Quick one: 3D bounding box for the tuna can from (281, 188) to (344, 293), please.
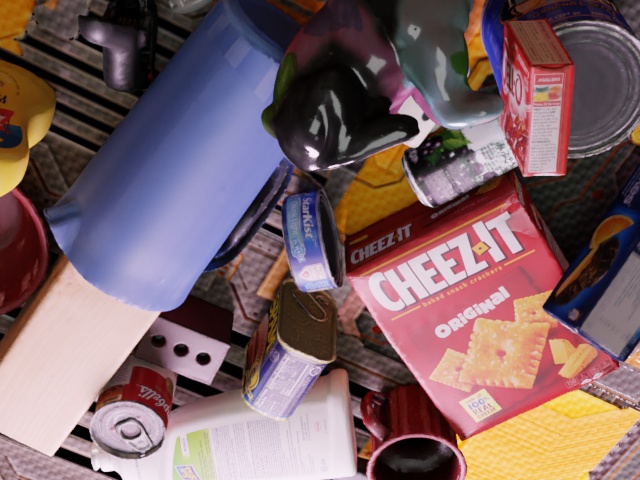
[{"bbox_3d":[-0.006,0.001,0.902,0.034,0.086,0.086,-10,121,10],"label":"tuna can"}]

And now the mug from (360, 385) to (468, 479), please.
[{"bbox_3d":[0.081,0.186,1.015,0.117,0.081,0.093,38,115,-20],"label":"mug"}]

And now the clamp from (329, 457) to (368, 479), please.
[{"bbox_3d":[-0.039,0.247,1.081,0.210,0.036,0.164,-16,118,12],"label":"clamp"}]

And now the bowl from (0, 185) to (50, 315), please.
[{"bbox_3d":[-0.307,-0.012,0.918,0.162,0.055,0.162,1,121,1],"label":"bowl"}]

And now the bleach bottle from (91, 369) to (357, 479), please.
[{"bbox_3d":[-0.094,0.186,1.016,0.251,0.068,0.102,-6,103,4],"label":"bleach bottle"}]

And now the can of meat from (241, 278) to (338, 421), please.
[{"bbox_3d":[-0.029,0.098,0.953,0.057,0.102,0.084,24,121,-14],"label":"can of meat"}]

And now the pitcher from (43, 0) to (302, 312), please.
[{"bbox_3d":[-0.091,-0.068,0.848,0.145,0.149,0.243,39,112,-4],"label":"pitcher"}]

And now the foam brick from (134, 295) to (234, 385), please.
[{"bbox_3d":[-0.124,0.086,0.976,0.078,0.051,0.053,22,119,-12],"label":"foam brick"}]

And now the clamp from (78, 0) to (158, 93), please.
[{"bbox_3d":[-0.145,-0.155,0.785,0.039,0.120,0.171,17,149,6],"label":"clamp"}]

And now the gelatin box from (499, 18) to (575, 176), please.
[{"bbox_3d":[0.135,-0.092,0.674,0.030,0.089,0.073,-2,120,-1],"label":"gelatin box"}]

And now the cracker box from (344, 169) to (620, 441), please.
[{"bbox_3d":[0.144,0.059,0.942,0.164,0.072,0.213,-28,116,16],"label":"cracker box"}]

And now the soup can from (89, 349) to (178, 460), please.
[{"bbox_3d":[-0.168,0.143,0.981,0.068,0.102,0.068,1,121,1],"label":"soup can"}]

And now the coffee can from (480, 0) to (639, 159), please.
[{"bbox_3d":[0.176,-0.136,0.782,0.103,0.140,0.103,1,121,1],"label":"coffee can"}]

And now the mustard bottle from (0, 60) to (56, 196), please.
[{"bbox_3d":[-0.264,-0.075,0.799,0.096,0.191,0.058,17,120,-10],"label":"mustard bottle"}]

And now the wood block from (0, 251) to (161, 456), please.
[{"bbox_3d":[-0.222,0.083,0.954,0.090,0.090,0.206,31,117,-17],"label":"wood block"}]
